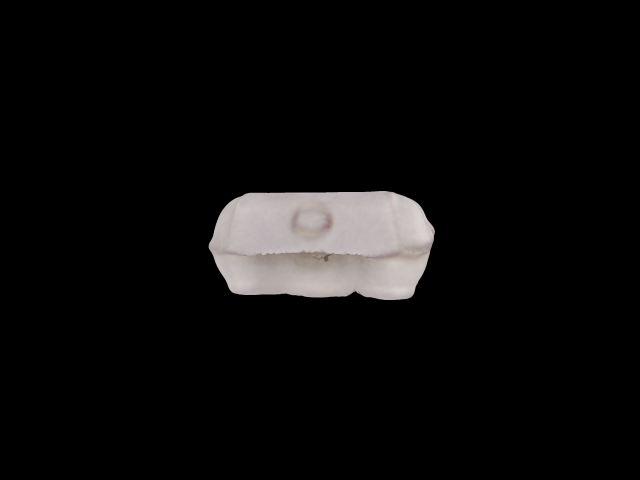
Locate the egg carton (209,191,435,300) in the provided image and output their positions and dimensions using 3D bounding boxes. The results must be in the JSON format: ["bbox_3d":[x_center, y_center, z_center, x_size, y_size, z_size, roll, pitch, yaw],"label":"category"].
[{"bbox_3d":[0.004,0.001,0.400,0.150,0.069,0.107,1,4,11],"label":"egg carton"}]
